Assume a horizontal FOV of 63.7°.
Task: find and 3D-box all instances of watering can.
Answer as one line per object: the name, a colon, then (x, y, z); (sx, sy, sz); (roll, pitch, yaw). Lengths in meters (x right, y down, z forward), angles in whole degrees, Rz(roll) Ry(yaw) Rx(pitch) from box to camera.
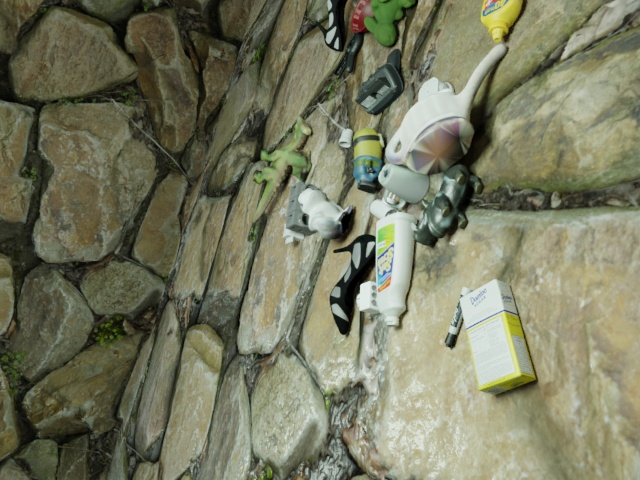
watering can: (0.277, -0.271, 1.114); (0.103, 0.230, 0.343); (37, -61, -25)

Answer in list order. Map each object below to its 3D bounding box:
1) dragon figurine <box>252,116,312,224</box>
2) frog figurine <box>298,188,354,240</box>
dragon figurine: (-0.125, -0.249, 1.868); (0.121, 0.413, 0.243); (19, -9, -36)
frog figurine: (0.004, -0.073, 1.453); (0.160, 0.120, 0.140); (19, 43, 17)
